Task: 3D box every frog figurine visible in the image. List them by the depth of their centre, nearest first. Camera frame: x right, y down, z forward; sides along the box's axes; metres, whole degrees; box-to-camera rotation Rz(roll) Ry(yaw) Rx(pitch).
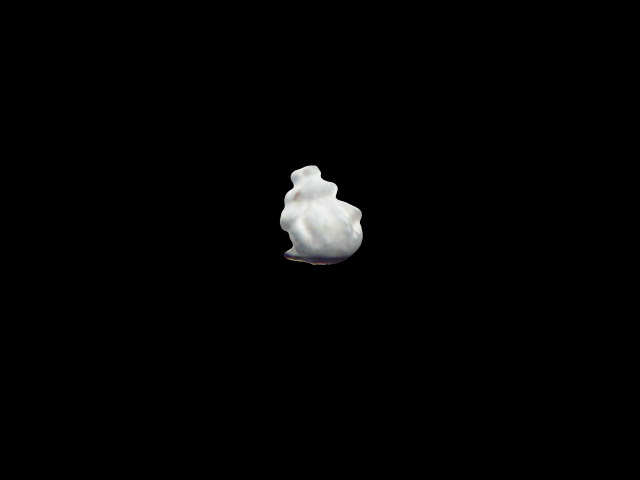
[{"bbox_3d":[0.003,-0.043,0.850,0.137,0.158,0.123,-1,8,-4],"label":"frog figurine"}]
